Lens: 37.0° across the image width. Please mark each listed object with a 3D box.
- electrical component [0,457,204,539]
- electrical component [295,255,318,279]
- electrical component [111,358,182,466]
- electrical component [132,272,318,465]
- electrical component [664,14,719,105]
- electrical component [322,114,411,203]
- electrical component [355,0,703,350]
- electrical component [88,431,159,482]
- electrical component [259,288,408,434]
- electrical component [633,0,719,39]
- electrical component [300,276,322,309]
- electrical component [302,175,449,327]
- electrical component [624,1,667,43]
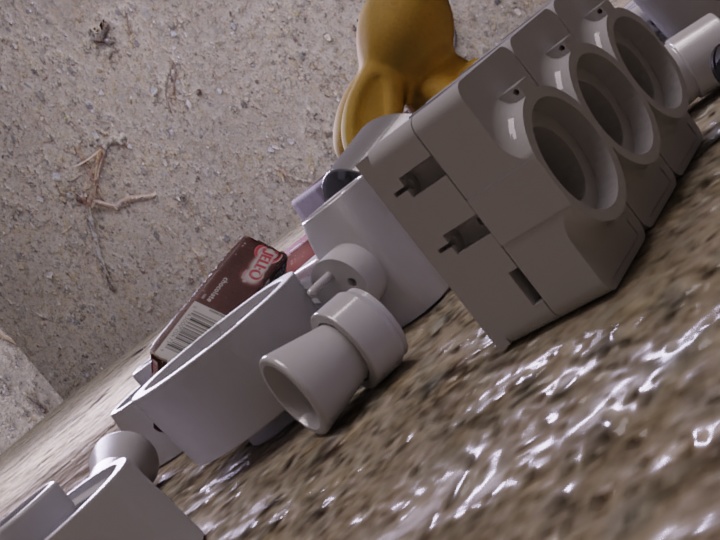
[{"bbox_3d":[-0.128,0.126,0.459,0.108,0.060,0.108,-38,6,5],"label":"electrical component"},{"bbox_3d":[0.010,-0.011,0.743,0.083,0.047,0.076,-42,7,-35],"label":"electrical component"},{"bbox_3d":[-0.130,0.086,0.775,0.108,0.060,0.108,-38,6,5],"label":"electrical component"},{"bbox_3d":[-0.059,0.057,0.570,0.108,0.060,0.108,-38,6,5],"label":"electrical component"},{"bbox_3d":[0.163,-0.101,0.551,0.065,0.044,0.044,-32,7,10],"label":"electrical component"},{"bbox_3d":[0.029,-0.042,0.636,0.064,0.099,0.099,-47,9,-23],"label":"electrical component"},{"bbox_3d":[0.079,-0.051,0.433,0.062,0.089,0.150,-33,8,40],"label":"electrical component"},{"bbox_3d":[-0.149,0.130,0.660,0.044,0.044,0.065,-38,11,2],"label":"electrical component"},{"bbox_3d":[-0.011,0.041,0.492,0.055,0.045,0.045,-40,6,-23],"label":"electrical component"},{"bbox_3d":[0.216,-0.169,0.627,0.099,0.064,0.099,-38,6,5],"label":"electrical component"},{"bbox_3d":[-0.030,0.031,0.681,0.043,0.043,0.081,-37,6,7],"label":"electrical component"},{"bbox_3d":[0.000,0.000,0.575,0.043,0.077,0.079,-33,9,45],"label":"electrical component"},{"bbox_3d":[0.189,-0.152,0.730,0.056,0.050,0.089,-41,7,-25],"label":"electrical component"}]
